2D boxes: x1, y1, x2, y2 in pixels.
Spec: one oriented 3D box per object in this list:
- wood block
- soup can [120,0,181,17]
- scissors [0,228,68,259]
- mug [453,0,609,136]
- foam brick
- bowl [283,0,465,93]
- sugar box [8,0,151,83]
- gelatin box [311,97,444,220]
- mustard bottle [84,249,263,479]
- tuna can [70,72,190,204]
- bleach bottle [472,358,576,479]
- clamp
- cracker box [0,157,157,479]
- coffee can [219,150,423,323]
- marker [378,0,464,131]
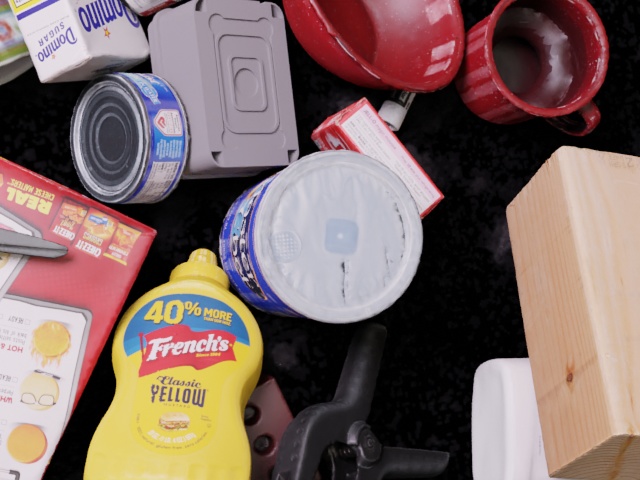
[{"bbox_3d":[0.197,0.050,0.724,0.090,0.091,0.206,6,60,-16],"label":"wood block"},{"bbox_3d":[-0.086,-0.196,0.698,0.102,0.068,0.068,-20,93,17],"label":"soup can"},{"bbox_3d":[-0.254,0.005,0.602,0.201,0.016,0.096,26,75,-15],"label":"scissors"},{"bbox_3d":[0.154,-0.120,0.768,0.117,0.082,0.093,43,78,-8],"label":"mug"},{"bbox_3d":[-0.042,0.136,0.723,0.053,0.051,0.078,-27,94,-14],"label":"foam brick"},{"bbox_3d":[0.026,-0.163,0.731,0.161,0.055,0.162,21,57,-36],"label":"bowl"},{"bbox_3d":[-0.173,-0.190,0.683,0.048,0.093,0.176,-23,93,20],"label":"sugar box"},{"bbox_3d":[0.038,-0.052,0.740,0.030,0.073,0.089,-42,98,-12],"label":"gelatin box"},{"bbox_3d":[-0.085,0.083,0.676,0.096,0.058,0.191,5,48,-2],"label":"mustard bottle"},{"bbox_3d":[-0.125,-0.066,0.692,0.033,0.086,0.086,-5,88,-47],"label":"tuna can"},{"bbox_3d":[0.239,0.140,0.786,0.250,0.068,0.102,4,79,-15],"label":"bleach bottle"},{"bbox_3d":[0.028,0.144,0.713,0.120,0.039,0.171,53,43,-7],"label":"clamp"},{"bbox_3d":[-0.222,0.056,0.673,0.164,0.072,0.213,25,83,-10],"label":"cracker box"},{"bbox_3d":[-0.005,0.001,0.693,0.102,0.140,0.103,1,87,-14],"label":"coffee can"},{"bbox_3d":[0.075,-0.136,0.781,0.020,0.020,0.121,29,81,-11],"label":"marker"}]
